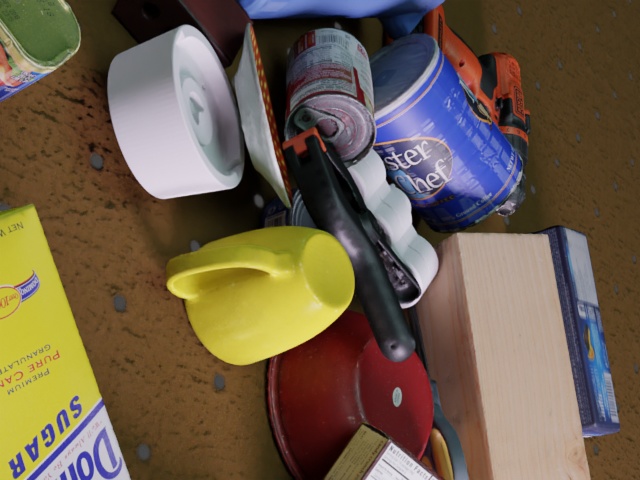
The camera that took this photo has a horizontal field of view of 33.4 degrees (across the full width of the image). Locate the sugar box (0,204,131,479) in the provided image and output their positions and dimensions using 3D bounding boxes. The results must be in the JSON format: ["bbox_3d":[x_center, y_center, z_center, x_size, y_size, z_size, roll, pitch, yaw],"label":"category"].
[{"bbox_3d":[-0.162,0.079,0.548,0.093,0.048,0.176,-32,105,-52],"label":"sugar box"}]

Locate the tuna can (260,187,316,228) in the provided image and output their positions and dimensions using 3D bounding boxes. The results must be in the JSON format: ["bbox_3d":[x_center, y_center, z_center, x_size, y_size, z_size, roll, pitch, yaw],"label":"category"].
[{"bbox_3d":[-0.005,0.001,0.802,0.086,0.034,0.086,25,56,-43],"label":"tuna can"}]

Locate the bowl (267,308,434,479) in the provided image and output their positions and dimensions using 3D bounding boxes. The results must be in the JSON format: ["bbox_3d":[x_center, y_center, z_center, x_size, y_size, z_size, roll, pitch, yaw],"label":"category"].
[{"bbox_3d":[0.035,0.118,0.784,0.161,0.055,0.162,24,57,-44],"label":"bowl"}]

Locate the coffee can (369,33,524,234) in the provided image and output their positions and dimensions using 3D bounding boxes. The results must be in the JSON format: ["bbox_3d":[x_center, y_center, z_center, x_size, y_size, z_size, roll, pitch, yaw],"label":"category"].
[{"bbox_3d":[0.093,-0.089,0.907,0.140,0.103,0.102,47,43,-28],"label":"coffee can"}]

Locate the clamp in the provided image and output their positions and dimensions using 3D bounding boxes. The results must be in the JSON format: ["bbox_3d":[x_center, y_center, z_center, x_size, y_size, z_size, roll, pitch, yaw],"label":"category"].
[{"bbox_3d":[0.026,0.004,0.757,0.171,0.039,0.120,55,12,-20],"label":"clamp"}]

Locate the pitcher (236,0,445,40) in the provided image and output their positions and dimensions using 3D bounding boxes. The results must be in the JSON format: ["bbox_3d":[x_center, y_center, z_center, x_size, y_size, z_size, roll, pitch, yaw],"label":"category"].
[{"bbox_3d":[0.003,-0.248,0.846,0.242,0.145,0.149,-19,66,-50],"label":"pitcher"}]

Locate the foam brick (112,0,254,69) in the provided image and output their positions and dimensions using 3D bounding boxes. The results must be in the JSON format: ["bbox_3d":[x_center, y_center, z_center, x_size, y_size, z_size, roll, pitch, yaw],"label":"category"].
[{"bbox_3d":[-0.095,-0.156,0.745,0.078,0.053,0.051,48,43,-26],"label":"foam brick"}]

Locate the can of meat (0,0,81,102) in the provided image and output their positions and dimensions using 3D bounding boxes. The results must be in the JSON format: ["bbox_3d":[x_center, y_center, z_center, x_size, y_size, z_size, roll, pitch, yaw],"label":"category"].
[{"bbox_3d":[-0.192,-0.124,0.585,0.102,0.084,0.057,55,40,-21],"label":"can of meat"}]

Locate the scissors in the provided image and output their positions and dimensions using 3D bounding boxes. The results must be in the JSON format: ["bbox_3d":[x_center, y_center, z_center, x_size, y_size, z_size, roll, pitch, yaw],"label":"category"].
[{"bbox_3d":[0.085,0.141,0.855,0.016,0.096,0.202,0,39,-11],"label":"scissors"}]

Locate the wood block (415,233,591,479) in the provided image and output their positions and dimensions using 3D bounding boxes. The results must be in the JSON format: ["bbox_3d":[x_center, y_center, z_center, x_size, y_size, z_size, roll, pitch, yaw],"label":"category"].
[{"bbox_3d":[0.143,0.105,0.874,0.090,0.090,0.206,1,72,-23],"label":"wood block"}]

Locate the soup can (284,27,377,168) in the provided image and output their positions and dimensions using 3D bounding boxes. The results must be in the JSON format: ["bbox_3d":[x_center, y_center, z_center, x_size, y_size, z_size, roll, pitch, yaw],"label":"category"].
[{"bbox_3d":[0.007,-0.110,0.818,0.068,0.069,0.102,43,27,-31],"label":"soup can"}]

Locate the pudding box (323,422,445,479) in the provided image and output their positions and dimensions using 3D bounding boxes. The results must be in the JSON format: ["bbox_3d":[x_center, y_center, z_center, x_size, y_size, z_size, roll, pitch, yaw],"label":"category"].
[{"bbox_3d":[0.033,0.194,0.721,0.090,0.039,0.113,43,76,-31],"label":"pudding box"}]

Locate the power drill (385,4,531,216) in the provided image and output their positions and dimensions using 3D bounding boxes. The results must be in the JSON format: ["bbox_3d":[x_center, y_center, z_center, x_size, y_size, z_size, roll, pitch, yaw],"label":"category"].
[{"bbox_3d":[0.137,-0.133,1.021,0.187,0.057,0.184,33,47,-42],"label":"power drill"}]
